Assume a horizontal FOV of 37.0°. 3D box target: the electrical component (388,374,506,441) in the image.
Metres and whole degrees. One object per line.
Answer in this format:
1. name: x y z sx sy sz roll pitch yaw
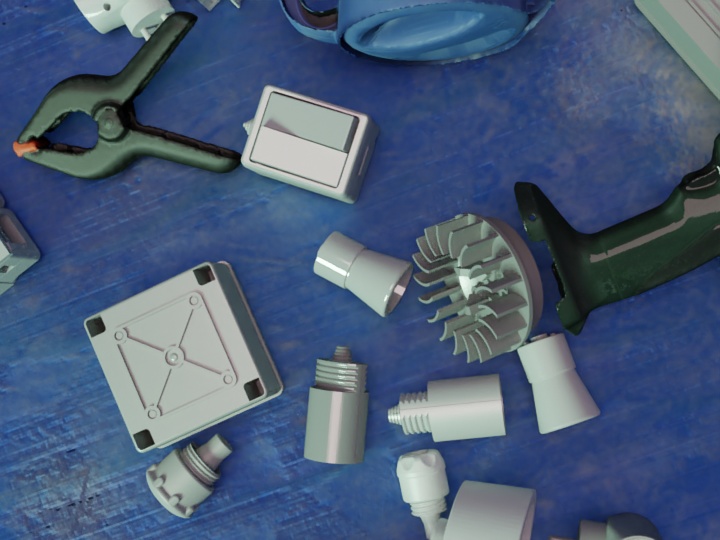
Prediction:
1. electrical component: 0.061 0.099 0.763 0.081 0.043 0.043 -7 87 8

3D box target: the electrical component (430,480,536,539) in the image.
1. electrical component: 0.078 0.195 0.728 0.060 0.108 0.108 11 90 15

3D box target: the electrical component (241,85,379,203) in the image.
1. electrical component: -0.042 -0.093 0.776 0.096 0.061 0.061 18 91 9

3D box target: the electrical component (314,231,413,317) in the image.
1. electrical component: 0.000 0.000 0.778 0.065 0.044 0.044 28 92 13

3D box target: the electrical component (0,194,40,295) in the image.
1. electrical component: -0.326 -0.044 0.818 0.089 0.062 0.150 -37 83 6

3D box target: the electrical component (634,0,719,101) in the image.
1. electrical component: 0.252 -0.176 0.736 0.078 0.057 0.113 -40 83 6

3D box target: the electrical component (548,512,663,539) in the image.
1. electrical component: 0.167 0.190 0.727 0.079 0.077 0.043 7 90 9

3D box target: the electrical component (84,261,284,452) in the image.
1. electrical component: -0.128 0.063 0.787 0.109 0.056 0.108 -25 85 7

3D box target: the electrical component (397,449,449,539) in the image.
1. electrical component: 0.047 0.161 0.768 0.035 0.035 0.061 -11 89 8

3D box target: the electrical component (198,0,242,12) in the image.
1. electrical component: -0.109 -0.240 0.761 0.078 0.121 0.063 -45 80 5

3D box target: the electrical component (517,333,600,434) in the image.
1. electrical component: 0.137 0.077 0.754 0.044 0.044 0.065 -20 80 8

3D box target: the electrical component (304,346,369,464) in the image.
1. electrical component: -0.015 0.095 0.775 0.043 0.043 0.081 5 89 9

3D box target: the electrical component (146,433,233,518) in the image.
1. electrical component: -0.122 0.147 0.790 0.062 0.048 0.048 -42 83 -1

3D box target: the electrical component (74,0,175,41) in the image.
1. electrical component: -0.166 -0.202 0.807 0.077 0.044 0.079 -33 85 6
